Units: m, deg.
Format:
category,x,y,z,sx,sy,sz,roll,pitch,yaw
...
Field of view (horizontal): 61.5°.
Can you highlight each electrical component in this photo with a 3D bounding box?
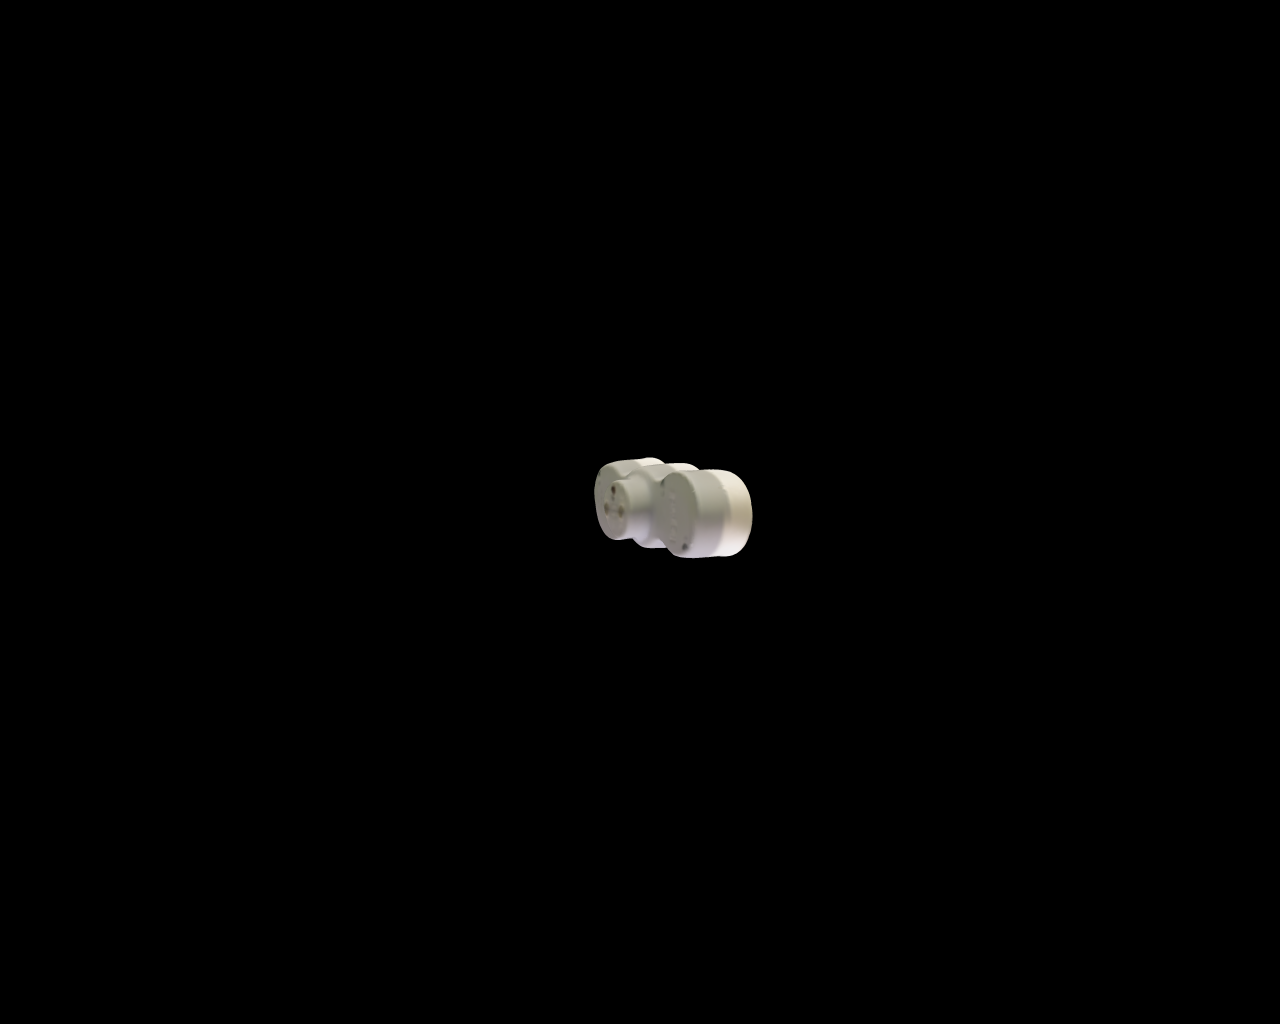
category,x,y,z,sx,sy,sz,roll,pitch,yaw
electrical component,0.001,-0.003,0.650,0.074,0.052,0.138,-4,8,-27
